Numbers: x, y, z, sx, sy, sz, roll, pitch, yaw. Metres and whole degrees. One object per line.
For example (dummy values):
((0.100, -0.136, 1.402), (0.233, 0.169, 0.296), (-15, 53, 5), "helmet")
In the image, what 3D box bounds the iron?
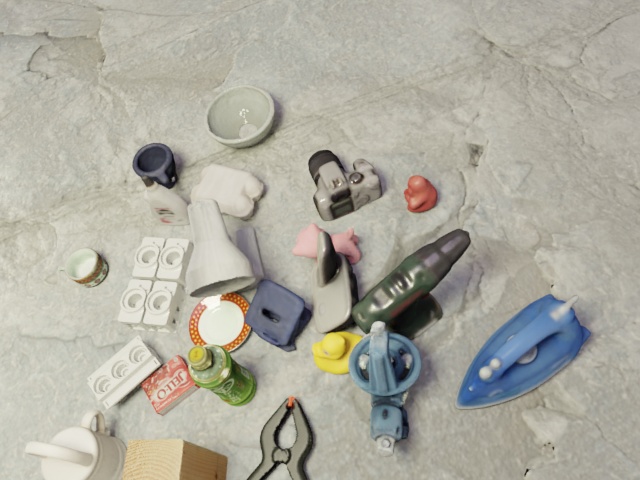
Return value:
((0.326, 0.185, 0.943), (0.258, 0.142, 0.118), (-36, 62, -9), "iron")

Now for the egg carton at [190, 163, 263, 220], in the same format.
((-0.200, -0.104, 1.238), (0.150, 0.069, 0.107), (15, 67, 18), "egg carton")

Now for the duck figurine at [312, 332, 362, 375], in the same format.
((0.034, 0.194, 1.028), (0.104, 0.086, 0.077), (-12, 61, 5), "duck figurine")

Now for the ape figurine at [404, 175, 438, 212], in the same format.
((0.197, -0.099, 1.145), (0.076, 0.092, 0.078), (20, 68, 20), "ape figurine")

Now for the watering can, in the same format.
((-0.412, 0.374, 0.959), (0.101, 0.194, 0.172), (-13, 61, 5), "watering can")

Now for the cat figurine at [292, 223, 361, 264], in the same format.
((0.010, 0.004, 1.113), (0.127, 0.118, 0.067), (-13, 61, 4), "cat figurine")

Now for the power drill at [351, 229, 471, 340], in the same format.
((0.161, 0.092, 0.986), (0.230, 0.209, 0.075), (-36, 62, -8), "power drill")

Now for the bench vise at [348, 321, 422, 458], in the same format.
((0.114, 0.227, 0.918), (0.121, 0.220, 0.207), (-18, 61, 2), "bench vise")

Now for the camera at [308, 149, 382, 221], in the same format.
((0.039, -0.133, 1.189), (0.143, 0.101, 0.136), (-25, 61, -2), "camera")

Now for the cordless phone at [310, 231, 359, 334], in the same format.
((0.016, 0.077, 1.035), (0.094, 0.185, 0.147), (-13, 61, 5), "cordless phone")

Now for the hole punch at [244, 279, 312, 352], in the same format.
((-0.081, 0.142, 1.074), (0.108, 0.091, 0.101), (26, 71, 22), "hole punch")

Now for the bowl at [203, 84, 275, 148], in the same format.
((-0.177, -0.271, 1.318), (0.167, 0.075, 0.167), (-5, 62, 9), "bowl")

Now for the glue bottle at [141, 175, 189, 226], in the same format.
((-0.330, -0.085, 1.194), (0.078, 0.173, 0.037), (-4, 62, 10), "glue bottle")

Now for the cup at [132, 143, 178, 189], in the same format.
((-0.350, -0.147, 1.275), (0.092, 0.095, 0.117), (-34, 62, -7), "cup")

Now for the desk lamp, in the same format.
((-0.185, 0.030, 1.083), (0.118, 0.214, 0.203), (-17, 61, 2), "desk lamp")
